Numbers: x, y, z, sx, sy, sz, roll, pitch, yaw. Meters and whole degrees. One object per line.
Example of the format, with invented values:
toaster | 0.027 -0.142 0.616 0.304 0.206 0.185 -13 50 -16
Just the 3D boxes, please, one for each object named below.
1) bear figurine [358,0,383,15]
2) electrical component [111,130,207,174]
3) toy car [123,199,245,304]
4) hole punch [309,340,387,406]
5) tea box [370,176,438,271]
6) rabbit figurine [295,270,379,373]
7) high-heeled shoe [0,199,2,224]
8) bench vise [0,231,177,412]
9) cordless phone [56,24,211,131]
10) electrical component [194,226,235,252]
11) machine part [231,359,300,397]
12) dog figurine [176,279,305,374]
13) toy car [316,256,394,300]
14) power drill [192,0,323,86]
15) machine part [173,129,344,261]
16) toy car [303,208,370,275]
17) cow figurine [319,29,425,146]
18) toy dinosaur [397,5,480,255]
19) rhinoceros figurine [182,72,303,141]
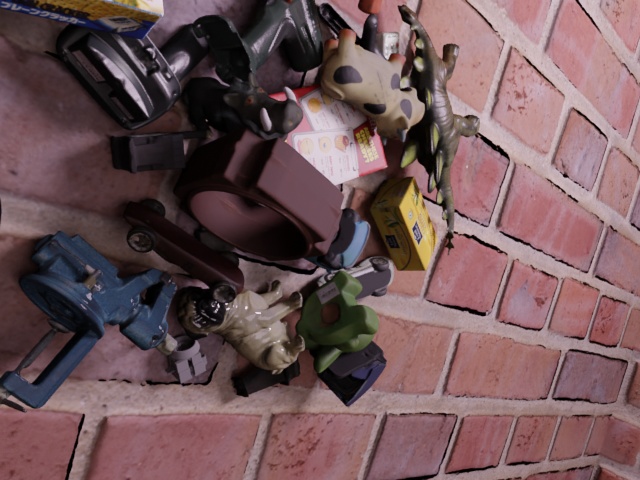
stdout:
bear figurine | 0.070 -0.439 0.830 0.120 0.196 0.131 25 118 -6
electrical component | -0.213 -0.122 0.728 0.119 0.075 0.047 -14 111 -40
toy car | -0.191 0.018 0.758 0.202 0.089 0.053 36 116 -27
hole punch | 0.055 0.237 1.023 0.116 0.142 0.092 -24 120 -23
tea box | 0.170 -0.030 1.065 0.169 0.068 0.098 61 42 -35
rabbit figurine | 0.040 0.162 0.942 0.159 0.121 0.170 -40 144 2
high-heeled shoe | -0.406 0.054 0.636 0.145 0.086 0.248 -64 160 -48
bench vise | -0.301 0.115 0.675 0.223 0.129 0.240 54 49 -28
cordless phone | -0.224 -0.247 0.692 0.184 0.089 0.146 -57 130 -28
electrical component | -0.162 0.000 0.838 0.063 0.021 0.093 -18 112 -36
machine part | -0.091 0.237 0.957 0.139 0.039 0.084 -16 117 -38
dog figurine | -0.135 0.151 0.861 0.190 0.121 0.172 -6 93 -29
toy car | 0.066 0.085 1.037 0.202 0.056 0.073 -17 119 -35
power drill | -0.085 -0.328 0.768 0.207 0.086 0.231 -55 136 -35
machine part | -0.086 -0.051 0.753 0.201 0.201 0.087 40 59 -32
toy car | -0.002 -0.003 0.914 0.102 0.162 0.109 89 23 -66
cow figurine | 0.087 -0.230 0.847 0.195 0.086 0.127 16 86 -30
toy dinosaur | 0.215 -0.203 1.018 0.198 0.105 0.470 -44 121 -41
rhinoceros figurine | -0.104 -0.177 0.732 0.073 0.191 0.111 -47 144 -30
